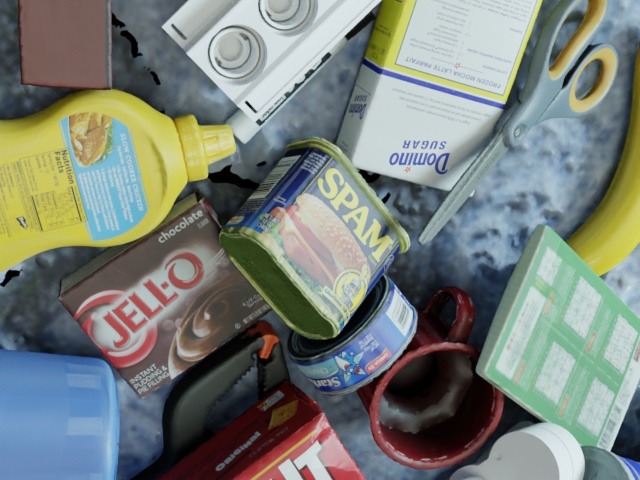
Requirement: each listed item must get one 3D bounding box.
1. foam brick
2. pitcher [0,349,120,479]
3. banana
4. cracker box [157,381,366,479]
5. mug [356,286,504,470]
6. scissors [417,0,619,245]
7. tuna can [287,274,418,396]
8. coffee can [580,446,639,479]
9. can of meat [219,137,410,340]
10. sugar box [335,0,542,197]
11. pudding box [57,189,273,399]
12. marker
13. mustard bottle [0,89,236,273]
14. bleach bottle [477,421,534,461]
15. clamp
[{"bbox_3d":[-0.147,-0.130,0.617,0.051,0.053,0.078,-1,108,-14],"label":"foam brick"},{"bbox_3d":[-0.245,0.116,0.633,0.242,0.149,0.145,4,104,-19],"label":"pitcher"},{"bbox_3d":[0.212,-0.047,0.741,0.069,0.037,0.198,20,103,-22],"label":"banana"},{"bbox_3d":[-0.023,0.231,0.713,0.164,0.072,0.213,-36,114,-15],"label":"cracker box"},{"bbox_3d":[0.072,0.085,0.729,0.093,0.081,0.117,15,105,-19],"label":"mug"},{"bbox_3d":[0.137,-0.070,0.695,0.096,0.016,0.202,30,90,-47],"label":"scissors"},{"bbox_3d":[0.020,0.060,0.706,0.086,0.086,0.033,-39,111,1],"label":"tuna can"},{"bbox_3d":[0.226,0.208,0.730,0.140,0.103,0.103,21,102,-25],"label":"coffee can"},{"bbox_3d":[-0.004,0.001,0.676,0.102,0.058,0.083,50,62,-23],"label":"can of meat"},{"bbox_3d":[0.080,-0.123,0.679,0.093,0.048,0.176,13,108,-20],"label":"sugar box"},{"bbox_3d":[-0.099,0.035,0.693,0.113,0.039,0.090,-35,112,0],"label":"pudding box"},{"bbox_3d":[-0.011,-0.109,0.675,0.121,0.020,0.020,-44,113,3],"label":"marker"},{"bbox_3d":[-0.145,-0.040,0.645,0.191,0.058,0.096,-14,112,-9],"label":"mustard bottle"},{"bbox_3d":[0.218,0.245,0.832,0.250,0.068,0.102,39,96,-25],"label":"bleach bottle"},{"bbox_3d":[-0.083,0.153,0.738,0.164,0.036,0.210,12,104,-19],"label":"clamp"}]
